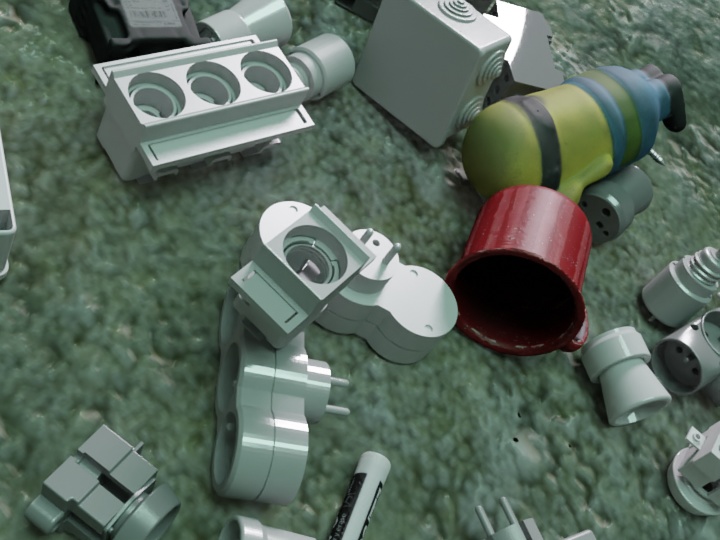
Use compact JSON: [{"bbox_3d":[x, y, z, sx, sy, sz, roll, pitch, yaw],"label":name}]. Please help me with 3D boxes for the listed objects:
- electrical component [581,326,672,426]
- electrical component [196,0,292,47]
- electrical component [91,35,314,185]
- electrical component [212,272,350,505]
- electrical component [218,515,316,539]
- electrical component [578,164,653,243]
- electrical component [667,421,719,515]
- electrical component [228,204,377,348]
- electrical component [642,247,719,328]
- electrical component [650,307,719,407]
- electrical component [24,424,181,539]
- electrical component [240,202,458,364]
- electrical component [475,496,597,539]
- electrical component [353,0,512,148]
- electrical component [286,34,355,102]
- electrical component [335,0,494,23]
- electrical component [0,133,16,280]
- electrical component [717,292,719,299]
[{"bbox_3d":[0.180,0.072,0.734,0.045,0.045,0.055,-4,60,-30],"label":"electrical component"},{"bbox_3d":[-0.086,-0.168,0.761,0.065,0.044,0.044,-34,78,-35],"label":"electrical component"},{"bbox_3d":[-0.102,-0.101,0.690,0.121,0.063,0.078,-20,70,-36],"label":"electrical component"},{"bbox_3d":[-0.040,0.067,0.614,0.074,0.052,0.138,13,53,-20],"label":"electrical component"},{"bbox_3d":[-0.049,0.152,0.561,0.046,0.040,0.040,18,52,-23],"label":"electrical component"},{"bbox_3d":[0.193,-0.051,0.825,0.045,0.045,0.055,46,50,7],"label":"electrical component"},{"bbox_3d":[0.238,0.134,0.715,0.066,0.055,0.048,41,49,3],"label":"electrical component"},{"bbox_3d":[-0.034,0.006,0.581,0.042,0.063,0.081,44,48,7],"label":"electrical component"},{"bbox_3d":[0.244,0.009,0.794,0.040,0.078,0.040,25,37,-20],"label":"electrical component"},{"bbox_3d":[0.262,0.072,0.777,0.077,0.044,0.079,-21,70,-36],"label":"electrical component"},{"bbox_3d":[-0.124,0.117,0.541,0.055,0.048,0.066,36,49,8],"label":"electrical component"},{"bbox_3d":[0.000,0.000,0.667,0.138,0.073,0.052,28,49,-9],"label":"electrical component"},{"bbox_3d":[0.091,0.168,0.619,0.083,0.047,0.075,-11,64,-33],"label":"electrical component"},{"bbox_3d":[0.053,-0.153,0.784,0.100,0.099,0.048,41,44,18],"label":"electrical component"},{"bbox_3d":[-0.038,-0.139,0.765,0.040,0.040,0.078,48,51,8],"label":"electrical component"},{"bbox_3d":[0.052,-0.234,0.834,0.109,0.108,0.056,26,53,-10],"label":"electrical component"},{"bbox_3d":[-0.250,-0.049,0.580,0.109,0.056,0.108,-2,60,-29],"label":"electrical component"},{"bbox_3d":[0.309,0.036,0.828,0.079,0.043,0.077,37,49,-1],"label":"electrical component"}]
